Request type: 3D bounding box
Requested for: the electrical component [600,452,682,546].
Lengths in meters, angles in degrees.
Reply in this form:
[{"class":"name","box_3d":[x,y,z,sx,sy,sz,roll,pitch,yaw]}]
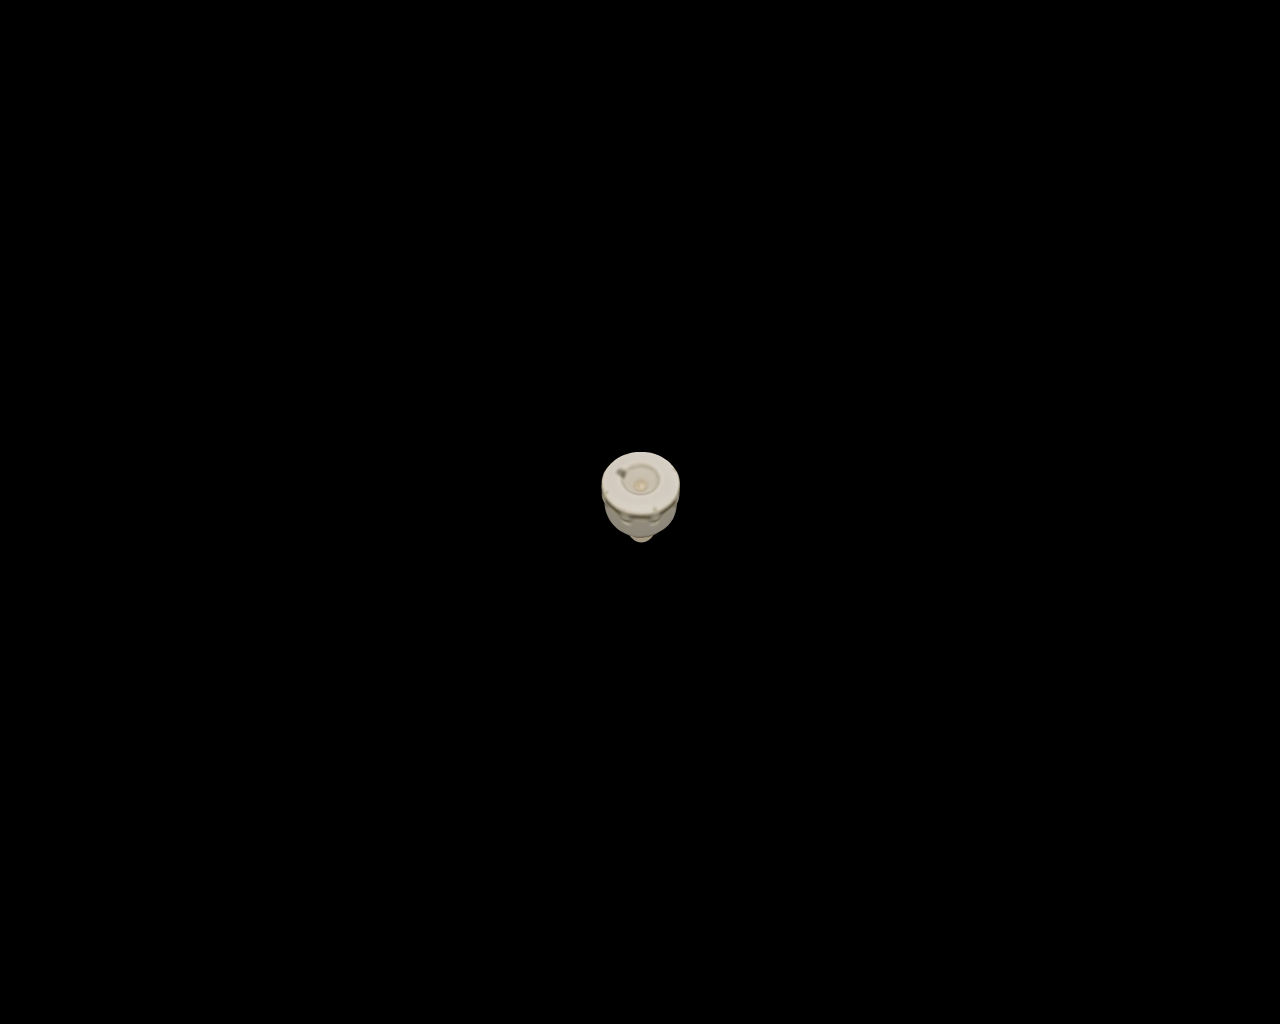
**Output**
[{"class":"electrical component","box_3d":[0.001,-0.003,0.650,0.048,0.048,0.062,0,-34,0]}]
